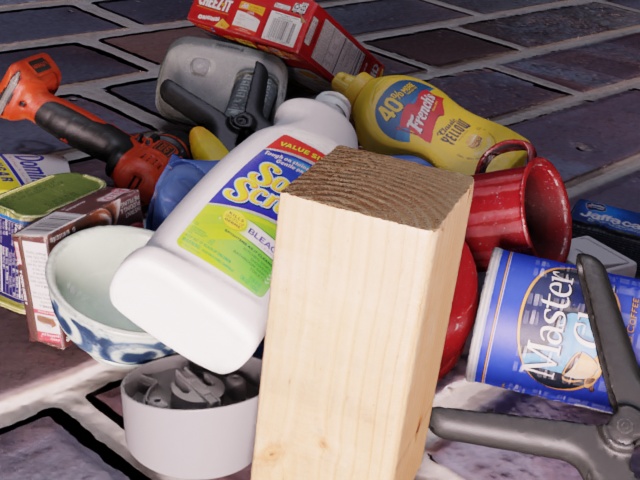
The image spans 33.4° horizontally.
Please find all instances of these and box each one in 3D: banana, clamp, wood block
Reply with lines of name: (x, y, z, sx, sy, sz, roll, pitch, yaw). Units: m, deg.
banana: (-0.054, -0.051, 1.025, 0.198, 0.037, 0.069, 22, 59, 19)
clamp: (-0.094, -0.115, 1.102, 0.120, 0.039, 0.171, -11, 56, -12)
clamp: (0.182, 0.127, 0.682, 0.164, 0.036, 0.210, -38, 65, -8)
wood block: (0.024, 0.060, 0.639, 0.090, 0.206, 0.090, 15, 27, 17)

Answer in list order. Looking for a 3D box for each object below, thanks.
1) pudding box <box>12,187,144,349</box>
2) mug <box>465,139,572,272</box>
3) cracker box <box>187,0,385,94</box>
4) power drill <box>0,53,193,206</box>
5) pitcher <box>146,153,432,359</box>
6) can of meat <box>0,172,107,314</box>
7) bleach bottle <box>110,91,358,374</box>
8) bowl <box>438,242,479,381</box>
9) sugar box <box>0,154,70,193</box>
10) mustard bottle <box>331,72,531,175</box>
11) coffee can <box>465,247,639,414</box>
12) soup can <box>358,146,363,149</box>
pudding box: (-0.178, 0.018, 0.812, 0.039, 0.090, 0.113, 8, 24, 30)
mug: (0.151, -0.028, 0.878, 0.082, 0.117, 0.093, -8, -20, 36)
cracker box: (-0.036, -0.242, 1.308, 0.164, 0.072, 0.213, 22, -1, 28)
power drill: (-0.214, -0.112, 1.050, 0.187, 0.057, 0.184, 30, 17, -3)
pitcher: (-0.006, 0.001, 0.871, 0.242, 0.149, 0.145, -8, 14, -35)
can of meat: (-0.215, -0.001, 0.852, 0.057, 0.084, 0.101, 18, 27, 24)
bleach bottle: (-0.040, -0.029, 0.740, 0.102, 0.068, 0.250, 35, 47, -6)
bowl: (0.065, 0.026, 0.791, 0.161, 0.055, 0.162, 17, 57, -29)
sugar box: (-0.315, -0.045, 0.966, 0.176, 0.048, 0.093, -3, 27, -18)
mustard bottle: (0.092, -0.101, 0.986, 0.192, 0.058, 0.096, 33, 58, 16)
coffee can: (0.186, 0.069, 0.782, 0.140, 0.103, 0.102, 12, 26, 11)
soup can: (0.062, -0.060, 1.065, 0.102, 0.068, 0.069, -5, 28, -24)
